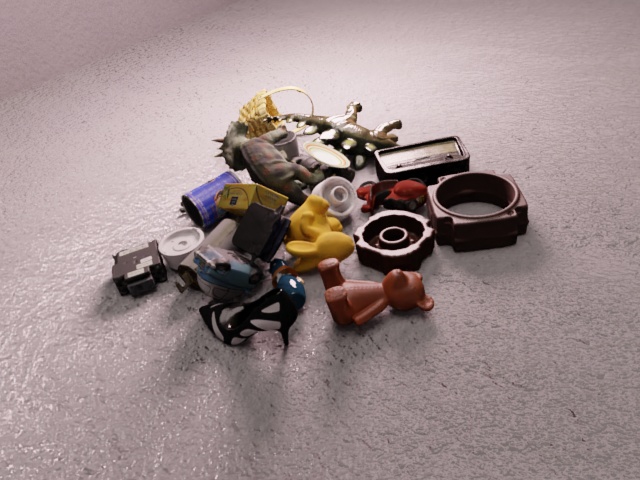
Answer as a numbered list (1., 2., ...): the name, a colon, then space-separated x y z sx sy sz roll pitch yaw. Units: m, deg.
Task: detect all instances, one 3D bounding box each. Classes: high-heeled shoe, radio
1. high-heeled shoe: -0.151 0.129 1.028 0.249 0.145 0.086 11 42 25
2. radio: 0.265 -0.193 1.393 0.230 0.073 0.131 -12 37 1

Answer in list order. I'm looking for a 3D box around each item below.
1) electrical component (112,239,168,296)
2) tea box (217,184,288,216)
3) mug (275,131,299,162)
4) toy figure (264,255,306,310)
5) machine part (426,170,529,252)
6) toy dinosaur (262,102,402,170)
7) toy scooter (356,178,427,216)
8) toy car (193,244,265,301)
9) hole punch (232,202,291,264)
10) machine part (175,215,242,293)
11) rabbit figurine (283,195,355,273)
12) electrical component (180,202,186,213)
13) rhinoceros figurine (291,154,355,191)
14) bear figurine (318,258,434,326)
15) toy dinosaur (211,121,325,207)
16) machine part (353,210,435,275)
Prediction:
1. electrical component: -0.422 0.070 1.253 0.115 0.058 0.134 -20 38 -7
2. tea box: -0.166 -0.091 1.308 0.170 0.098 0.068 10 79 53
3. mug: -0.106 -0.241 1.530 0.109 0.107 0.081 -28 38 -13
4. toy figure: -0.073 0.090 1.132 0.064 0.057 0.155 -14 32 -12
5. machine part: 0.347 -0.071 1.203 0.202 0.087 0.201 -7 37 5
6. toy dinosaur: 0.066 -0.308 1.546 0.472 0.104 0.198 20 49 22
7. toy scooter: 0.164 -0.097 1.285 0.184 0.075 0.135 4 29 22
8. toy car: -0.202 0.078 1.138 0.109 0.161 0.103 32 99 36
9. hole punch: -0.115 -0.010 1.181 0.116 0.092 0.142 26 84 48
10. machine part: -0.243 0.031 1.228 0.079 0.079 0.243 12 47 29
11. rabbit figurine: -0.002 -0.004 1.182 0.162 0.121 0.173 -35 43 -20
12. electrical component: -0.338 -0.099 1.478 0.094 0.021 0.063 -14 36 -2
13. rhinoceros figurine: 0.006 -0.185 1.463 0.191 0.073 0.112 18 37 36
14. bear figurine: 0.109 0.093 1.023 0.196 0.131 0.120 -15 41 5
15. toy dinosaur: -0.125 -0.179 1.368 0.192 0.131 0.405 -19 52 -32
16. machine part: 0.164 0.002 1.183 0.179 0.055 0.179 -8 36 6
